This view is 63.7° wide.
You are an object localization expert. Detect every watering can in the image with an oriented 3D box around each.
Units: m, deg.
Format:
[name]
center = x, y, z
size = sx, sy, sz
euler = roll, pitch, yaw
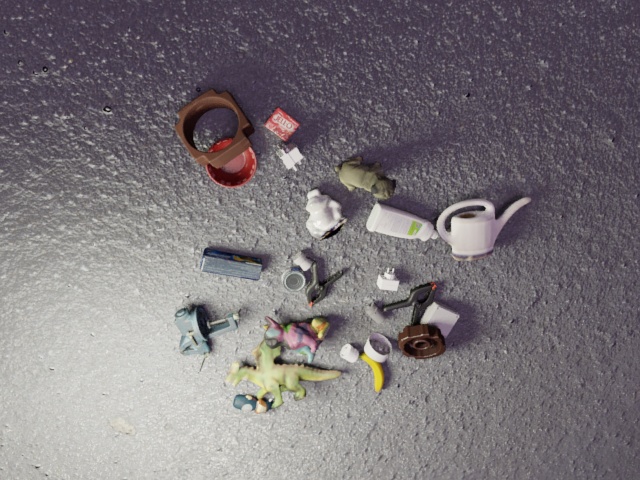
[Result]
[watering can]
center = 0.581, -0.041, 1.821
size = 0.348, 0.105, 0.221
euler = -7, 110, -7

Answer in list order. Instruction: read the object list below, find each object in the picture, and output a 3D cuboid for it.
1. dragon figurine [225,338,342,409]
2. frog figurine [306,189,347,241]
[dragon figurine]
center = -0.140, 0.457, 1.870
size = 0.412, 0.123, 0.241
euler = -18, 102, -13
[frog figurine]
center = 0.005, -0.087, 1.730
size = 0.136, 0.122, 0.161
euler = -41, 74, 15
